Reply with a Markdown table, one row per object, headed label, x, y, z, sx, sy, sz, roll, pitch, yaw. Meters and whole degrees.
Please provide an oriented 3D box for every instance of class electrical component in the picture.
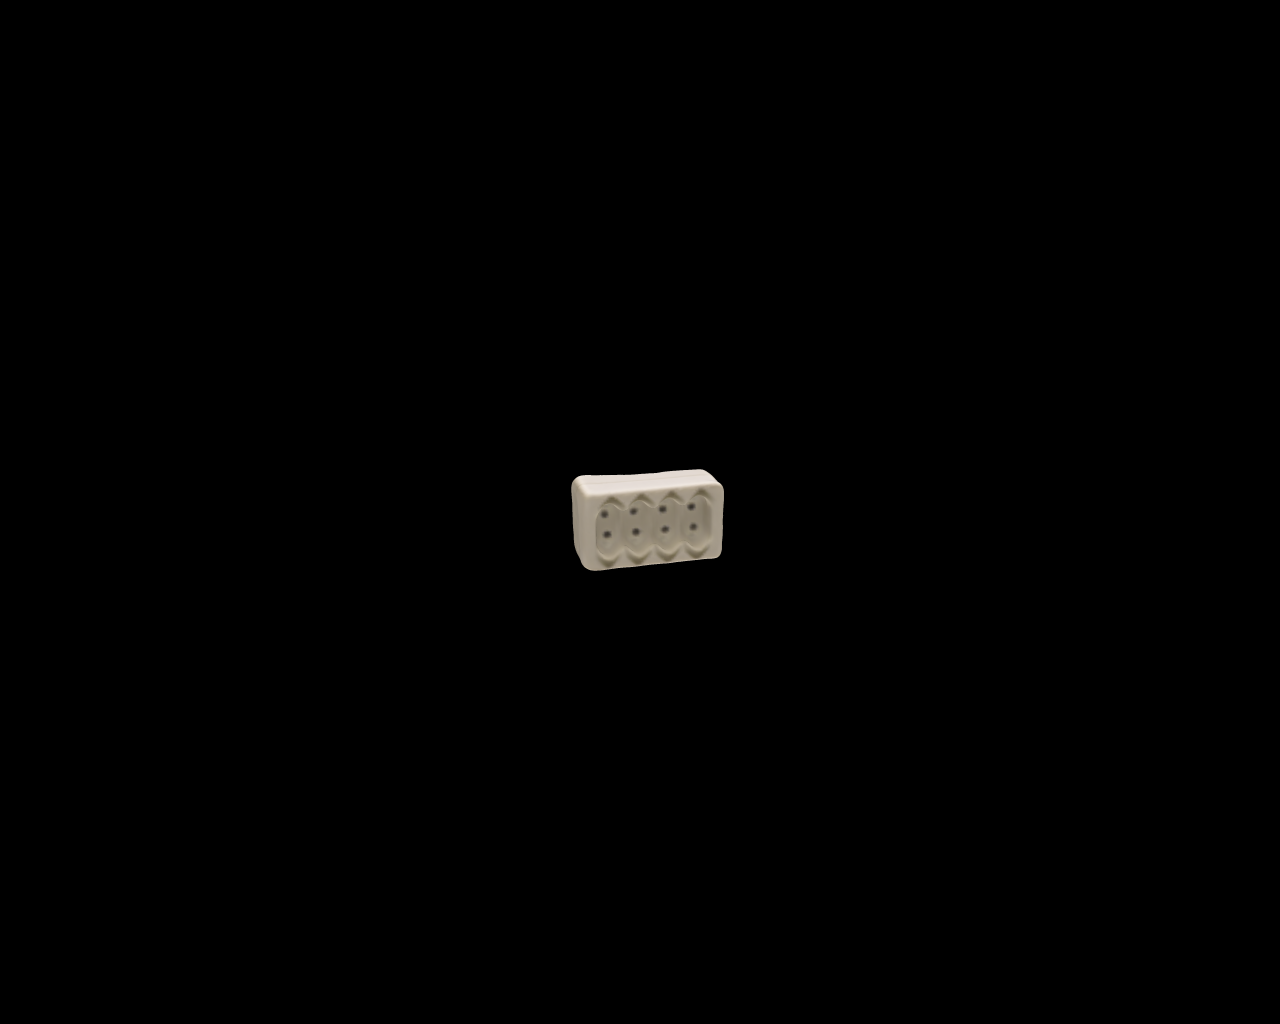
| label | x | y | z | sx | sy | sz | roll | pitch | yaw |
| --- | --- | --- | --- | --- | --- | --- | --- | --- | --- |
| electrical component | 0.001 | -0.003 | 0.650 | 0.083 | 0.047 | 0.076 | -4 | 20 | -12 |
